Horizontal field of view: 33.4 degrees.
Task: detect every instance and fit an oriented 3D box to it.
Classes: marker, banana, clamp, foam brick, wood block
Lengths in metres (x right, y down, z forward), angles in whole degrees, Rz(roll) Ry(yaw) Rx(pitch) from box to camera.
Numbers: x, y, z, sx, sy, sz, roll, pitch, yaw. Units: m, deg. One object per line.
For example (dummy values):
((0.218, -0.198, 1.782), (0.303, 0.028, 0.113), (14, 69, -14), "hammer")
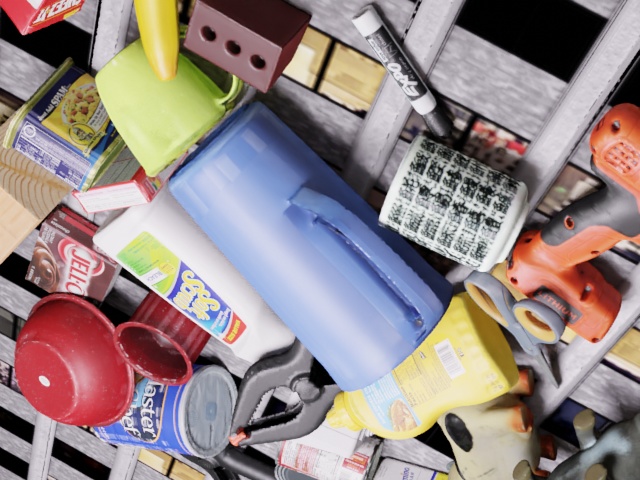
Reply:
((0.065, -0.125, 0.814), (0.020, 0.020, 0.121), (-17, 120, 42), "marker")
((-0.121, -0.217, 0.801), (0.037, 0.070, 0.198), (-6, 134, -20), "banana")
((-0.132, 0.272, 1.323), (0.171, 0.039, 0.120), (37, 134, -2), "clamp")
((-0.015, 0.128, 1.049), (0.210, 0.036, 0.164), (-32, 108, 15), "clamp")
((-0.057, -0.162, 0.828), (0.078, 0.051, 0.053), (30, 140, 2), "foam brick")
((-0.335, -0.035, 1.099), (0.090, 0.090, 0.207), (43, 139, -12), "wood block")

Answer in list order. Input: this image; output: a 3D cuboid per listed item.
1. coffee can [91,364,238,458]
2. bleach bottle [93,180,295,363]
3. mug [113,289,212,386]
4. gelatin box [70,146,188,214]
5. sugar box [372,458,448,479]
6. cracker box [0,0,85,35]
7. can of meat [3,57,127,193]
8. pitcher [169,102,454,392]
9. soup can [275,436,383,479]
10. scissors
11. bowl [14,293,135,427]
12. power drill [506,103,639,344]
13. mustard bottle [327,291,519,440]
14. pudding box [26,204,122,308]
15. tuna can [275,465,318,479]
((-0.178, 0.189, 1.217), (0.141, 0.102, 0.103), (0, 131, 32), "coffee can")
((-0.100, 0.047, 1.059), (0.250, 0.068, 0.103), (42, 137, -16), "bleach bottle")
((-0.157, 0.101, 1.131), (0.093, 0.081, 0.117), (18, 138, 16), "mug")
((-0.176, -0.061, 0.986), (0.089, 0.073, 0.030), (-8, 127, 37), "gelatin box")
((0.148, 0.302, 1.174), (0.176, 0.048, 0.093), (14, 137, 25), "sugar box")
((-0.198, -0.277, 0.760), (0.164, 0.072, 0.214), (55, 138, 0), "cracker box")
((-0.217, -0.101, 0.952), (0.084, 0.102, 0.058), (33, 139, -5), "can of meat")
((-0.006, 0.001, 0.901), (0.149, 0.145, 0.242), (-38, 103, 25), "pitcher")
((0.010, 0.233, 1.172), (0.102, 0.068, 0.068), (20, 138, 13), "soup can")
((0.190, 0.089, 0.900), (0.096, 0.016, 0.201), (19, 159, 52), "scissors")
((-0.281, 0.142, 1.165), (0.162, 0.055, 0.162), (12, 114, 29), "bowl")
((0.245, 0.004, 0.806), (0.184, 0.057, 0.188), (37, 137, -2), "power drill")
((0.081, 0.130, 0.982), (0.192, 0.058, 0.096), (-33, 81, 29), "mustard bottle")
((-0.262, 0.025, 1.152), (0.090, 0.039, 0.114), (32, 140, -1), "pudding box")
((-0.008, 0.274, 1.250), (0.086, 0.033, 0.086), (17, 138, 16), "tuna can")
